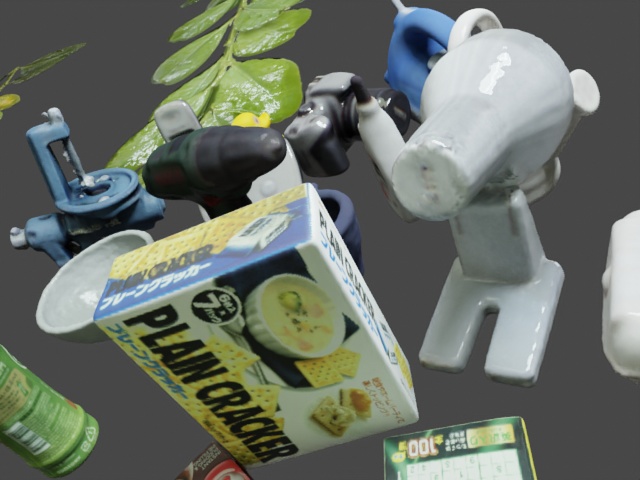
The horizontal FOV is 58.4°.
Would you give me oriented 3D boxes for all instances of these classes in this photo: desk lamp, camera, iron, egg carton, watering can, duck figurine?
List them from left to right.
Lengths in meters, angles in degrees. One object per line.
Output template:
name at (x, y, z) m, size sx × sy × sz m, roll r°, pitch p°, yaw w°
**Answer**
duck figurine at (-0.103, -0.145, 0.851) m, size 0.105 × 0.086 × 0.077 m, roll -42°, pitch 39°, yaw -16°
camera at (0.040, -0.165, 0.767) m, size 0.136 × 0.101 × 0.143 m, roll 8°, pitch 50°, yaw 39°
iron at (0.164, -0.222, 0.717) m, size 0.118 × 0.142 × 0.257 m, roll -32°, pitch 37°, yaw -3°
desk lamp at (0.131, -0.030, 0.455) m, size 0.117 × 0.214 × 0.203 m, roll 1°, pitch 47°, yaw 35°
watering can at (0.177, -0.132, 0.559) m, size 0.172 × 0.195 × 0.101 m, roll -7°, pitch 42°, yaw 27°
egg carton at (0.261, 0.038, 0.410) m, size 0.107 × 0.070 × 0.150 m, roll -4°, pitch 44°, yaw 30°

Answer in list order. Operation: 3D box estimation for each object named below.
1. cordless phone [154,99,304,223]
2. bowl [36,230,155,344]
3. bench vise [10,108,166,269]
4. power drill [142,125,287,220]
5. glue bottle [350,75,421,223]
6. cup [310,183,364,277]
cordless phone at (-0.113, -0.106, 0.728) m, size 0.147 × 0.185 × 0.094 m, roll -22°, pitch 37°, yaw 10°
bowl at (-0.259, 0.069, 0.714) m, size 0.167 × 0.075 × 0.167 m, roll -18°, pitch 38°, yaw 15°
bench vise at (-0.356, -0.061, 0.809) m, size 0.208 × 0.220 × 0.121 m, roll -42°, pitch 38°, yaw -16°
power drill at (-0.082, -0.032, 0.603) m, size 0.228 × 0.209 × 0.076 m, roll 9°, pitch 51°, yaw 40°
glue bottle at (0.068, -0.100, 0.612) m, size 0.037 × 0.174 × 0.078 m, roll -31°, pitch 37°, yaw -1°
cup at (0.006, 0.002, 0.600) m, size 0.091 × 0.095 × 0.117 m, roll -21°, pitch 38°, yaw 12°
